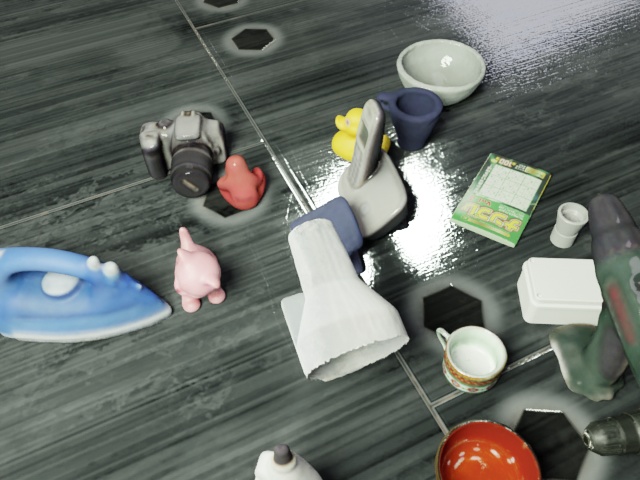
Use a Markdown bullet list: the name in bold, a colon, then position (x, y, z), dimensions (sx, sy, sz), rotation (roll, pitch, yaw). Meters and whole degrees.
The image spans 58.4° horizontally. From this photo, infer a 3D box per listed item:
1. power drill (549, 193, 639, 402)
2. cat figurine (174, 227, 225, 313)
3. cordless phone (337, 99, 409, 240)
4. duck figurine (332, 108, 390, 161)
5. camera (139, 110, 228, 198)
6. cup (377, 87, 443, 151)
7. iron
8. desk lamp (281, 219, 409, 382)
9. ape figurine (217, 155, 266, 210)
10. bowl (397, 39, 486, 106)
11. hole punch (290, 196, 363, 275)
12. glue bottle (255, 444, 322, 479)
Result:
- **power drill**: position (0.346, 0.090, 0.681), dimensions (0.075, 0.208, 0.229), rotation (-6, 51, -3)
- **cat figurine**: position (-0.174, 0.038, 0.799), dimensions (0.067, 0.118, 0.127), rotation (-17, 52, -12)
- **cordless phone**: position (0.082, -0.105, 0.864), dimensions (0.094, 0.185, 0.147), rotation (-15, 52, -10)
- **duck figurine**: position (0.072, -0.188, 0.996), dimensions (0.104, 0.086, 0.077), rotation (13, 53, 13)
- **camera**: position (-0.231, -0.144, 0.960), dimensions (0.143, 0.101, 0.136), rotation (-5, 51, -2)
- **cup**: position (0.151, -0.208, 1.004), dimensions (0.117, 0.095, 0.092), rotation (21, 55, 18)
- **iron**: position (-0.341, 0.056, 0.774), dimensions (0.258, 0.141, 0.118), rotation (1, 51, 3)
- **desk lamp**: position (0.013, 0.089, 0.689), dimensions (0.118, 0.214, 0.203), rotation (-17, 52, -11)
- **ape figurine**: position (-0.129, -0.100, 0.927), dimensions (0.078, 0.092, 0.076), rotation (-5, 51, -2)
- **bowl**: position (0.227, -0.309, 1.097), dimensions (0.167, 0.075, 0.167), rotation (-1, 51, 1)
- **hole punch**: position (0.008, 0.003, 0.839), dimensions (0.101, 0.091, 0.108), rotation (-13, 52, -9)
- **glue bottle**: position (-0.035, 0.244, 0.590), dimensions (0.078, 0.173, 0.037), rotation (10, 52, 10)
